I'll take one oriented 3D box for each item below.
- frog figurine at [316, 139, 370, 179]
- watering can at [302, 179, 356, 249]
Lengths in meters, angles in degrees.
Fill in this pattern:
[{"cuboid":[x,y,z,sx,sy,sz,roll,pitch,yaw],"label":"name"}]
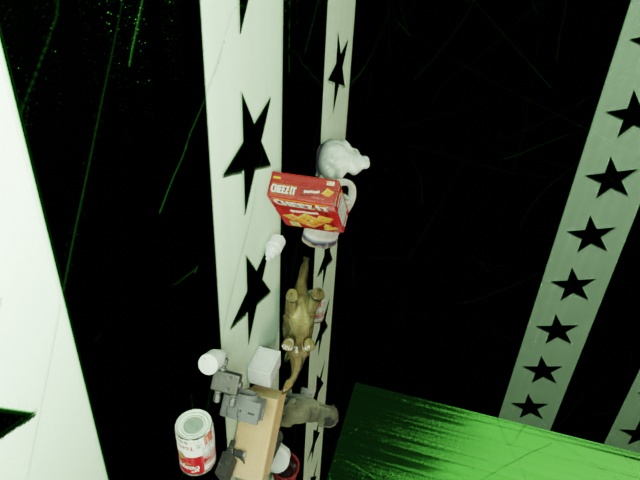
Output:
[{"cuboid":[0.071,-0.243,1.587,0.120,0.160,0.140,78,26,-57],"label":"frog figurine"},{"cuboid":[0.005,-0.077,1.534,0.350,0.105,0.221,-15,128,-58],"label":"watering can"}]
